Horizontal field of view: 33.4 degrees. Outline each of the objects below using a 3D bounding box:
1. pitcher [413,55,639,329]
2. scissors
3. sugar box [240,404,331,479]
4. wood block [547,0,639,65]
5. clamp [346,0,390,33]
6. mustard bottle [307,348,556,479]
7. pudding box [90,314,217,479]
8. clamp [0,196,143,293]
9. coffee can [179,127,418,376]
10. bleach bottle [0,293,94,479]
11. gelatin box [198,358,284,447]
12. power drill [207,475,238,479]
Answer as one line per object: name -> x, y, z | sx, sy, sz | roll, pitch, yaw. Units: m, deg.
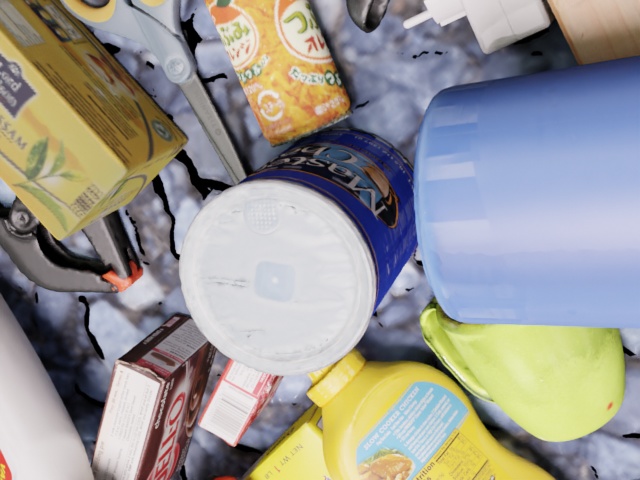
pitcher -> 0.171, -0.014, 0.453 | 0.243, 0.144, 0.149 | -3, 94, 21
scissors -> -0.105, -0.110, 0.656 | 0.096, 0.016, 0.202 | -8, 104, 21
sugar box -> 0.031, 0.197, 0.695 | 0.176, 0.048, 0.093 | 44, 114, 2
wood block -> 0.179, -0.098, 0.534 | 0.091, 0.090, 0.206 | -25, 98, 21
clamp -> 0.059, -0.203, 0.477 | 0.165, 0.036, 0.210 | -19, 95, 24
mustard bottle -> 0.059, 0.131, 0.645 | 0.191, 0.058, 0.096 | 45, 72, 1
pudding box -> -0.108, 0.114, 0.687 | 0.039, 0.090, 0.113 | 19, 111, 11
clamp -> -0.198, -0.014, 0.702 | 0.171, 0.039, 0.120 | 44, 114, 0
coffee can -> -0.004, 0.001, 0.592 | 0.103, 0.140, 0.103 | 5, 108, 15
bleach bottle -> -0.191, 0.122, 0.665 | 0.251, 0.067, 0.103 | 44, 121, 34
gelatin box -> -0.034, 0.074, 0.661 | 0.030, 0.073, 0.089 | 30, 112, 6
power drill -> -0.075, 0.245, 0.709 | 0.184, 0.057, 0.188 | 46, 132, -3
